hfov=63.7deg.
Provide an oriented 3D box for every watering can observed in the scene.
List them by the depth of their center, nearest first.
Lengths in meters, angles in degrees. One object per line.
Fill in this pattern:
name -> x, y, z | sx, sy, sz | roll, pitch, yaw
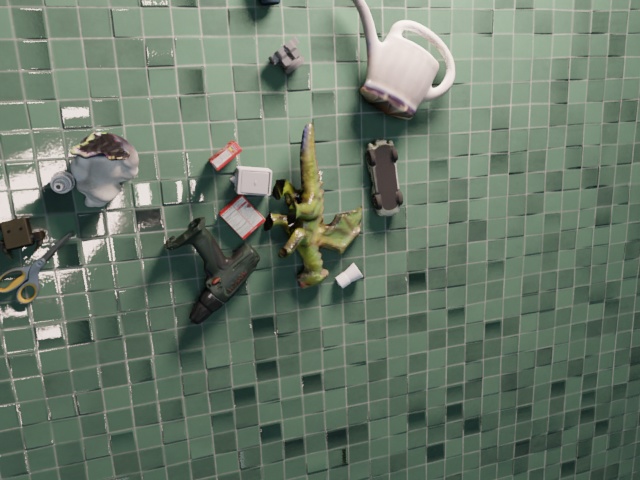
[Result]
watering can -> 0.168, -0.429, 1.236 | 0.345, 0.105, 0.224 | 25, 95, -20

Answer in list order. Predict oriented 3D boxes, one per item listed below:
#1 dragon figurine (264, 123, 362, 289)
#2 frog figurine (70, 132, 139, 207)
dragon figurine -> 0.004, -0.065, 1.288 | 0.242, 0.123, 0.407 | 12, 101, -36
frog figurine -> -0.468, -0.150, 1.126 | 0.138, 0.125, 0.155 | -8, 141, -23
